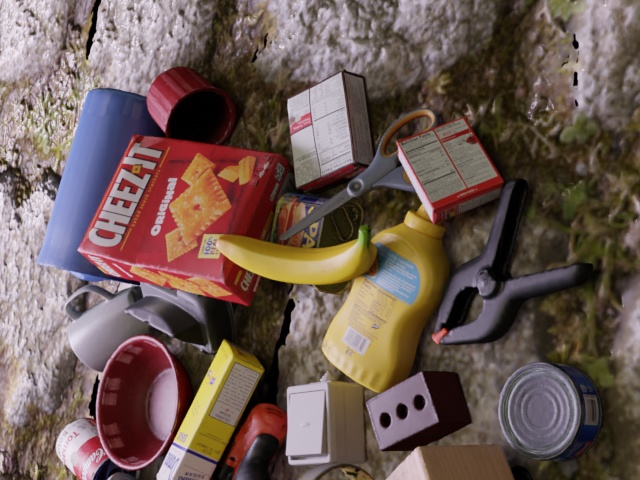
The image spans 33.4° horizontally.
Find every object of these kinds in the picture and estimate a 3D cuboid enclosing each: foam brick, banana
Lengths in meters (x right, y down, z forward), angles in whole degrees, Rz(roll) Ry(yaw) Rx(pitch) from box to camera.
[{"bbox_3d":[0.093,0.163,1.009,0.078,0.051,0.053,-36,59,34],"label":"foam brick"},{"bbox_3d":[-0.015,0.015,1.062,0.198,0.037,0.069,-5,122,37],"label":"banana"}]

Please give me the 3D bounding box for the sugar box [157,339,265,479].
[{"bbox_3d":[-0.123,0.203,1.175,0.176,0.048,0.093,-61,12,-1],"label":"sugar box"}]

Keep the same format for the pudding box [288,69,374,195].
[{"bbox_3d":[0.011,-0.116,1.159,0.090,0.039,0.113,-21,69,39],"label":"pudding box"}]

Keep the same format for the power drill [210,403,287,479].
[{"bbox_3d":[-0.086,0.285,1.105,0.185,0.057,0.187,-62,18,22],"label":"power drill"}]

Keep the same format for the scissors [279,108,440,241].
[{"bbox_3d":[0.056,-0.046,1.069,0.202,0.016,0.096,-47,61,1],"label":"scissors"}]

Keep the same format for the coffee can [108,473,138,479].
[{"bbox_3d":[-0.269,0.355,1.264,0.140,0.102,0.103,-34,57,13],"label":"coffee can"}]

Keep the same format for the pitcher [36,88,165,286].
[{"bbox_3d":[-0.263,-0.065,1.363,0.145,0.149,0.243,142,141,-85],"label":"pitcher"}]

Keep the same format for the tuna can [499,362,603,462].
[{"bbox_3d":[0.197,0.148,0.921,0.086,0.033,0.086,-12,73,43],"label":"tuna can"}]

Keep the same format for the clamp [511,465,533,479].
[{"bbox_3d":[0.216,0.295,0.866,0.165,0.036,0.210,-10,75,53],"label":"clamp"}]

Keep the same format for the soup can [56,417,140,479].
[{"bbox_3d":[-0.281,0.275,1.345,0.102,0.068,0.068,29,102,45],"label":"soup can"}]

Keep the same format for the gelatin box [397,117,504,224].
[{"bbox_3d":[0.123,-0.068,1.018,0.073,0.030,0.089,-22,59,-6],"label":"gelatin box"}]

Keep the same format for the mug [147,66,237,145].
[{"bbox_3d":[-0.162,-0.151,1.310,0.082,0.093,0.117,47,140,45],"label":"mug"}]

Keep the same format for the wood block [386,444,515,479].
[{"bbox_3d":[0.128,0.283,0.888,0.090,0.090,0.206,-57,39,43],"label":"wood block"}]

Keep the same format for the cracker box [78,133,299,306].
[{"bbox_3d":[-0.148,-0.028,1.205,0.214,0.072,0.164,11,68,30],"label":"cracker box"}]

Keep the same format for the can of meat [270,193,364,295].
[{"bbox_3d":[-0.008,0.001,1.140,0.084,0.057,0.102,10,89,48],"label":"can of meat"}]

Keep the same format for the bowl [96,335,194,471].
[{"bbox_3d":[-0.202,0.197,1.290,0.162,0.055,0.162,-13,71,41],"label":"bowl"}]

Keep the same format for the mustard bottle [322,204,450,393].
[{"bbox_3d":[0.075,0.047,1.046,0.096,0.058,0.192,34,105,43],"label":"mustard bottle"}]

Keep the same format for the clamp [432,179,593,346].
[{"bbox_3d":[0.169,0.043,0.969,0.172,0.039,0.120,-61,41,23],"label":"clamp"}]
